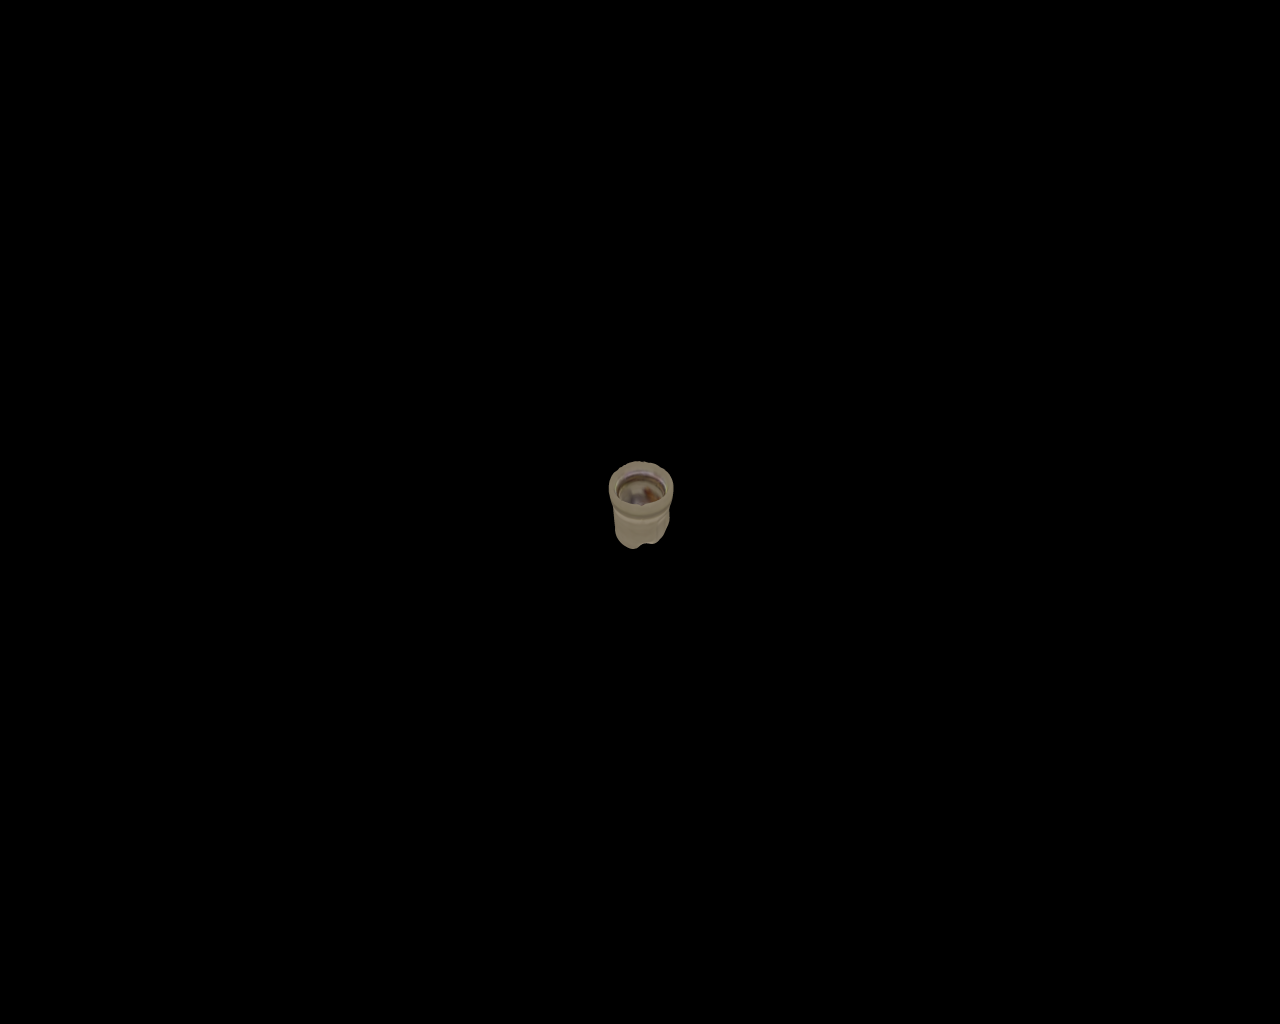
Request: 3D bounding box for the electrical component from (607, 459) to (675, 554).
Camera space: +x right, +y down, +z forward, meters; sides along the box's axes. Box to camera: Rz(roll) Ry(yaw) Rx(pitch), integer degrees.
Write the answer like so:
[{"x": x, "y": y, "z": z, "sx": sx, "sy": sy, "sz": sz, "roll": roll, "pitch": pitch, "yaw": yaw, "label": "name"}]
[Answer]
[{"x": 0.001, "y": -0.003, "z": 0.650, "sx": 0.040, "sy": 0.040, "sz": 0.046, "roll": 0, "pitch": -42, "yaw": 0, "label": "electrical component"}]
